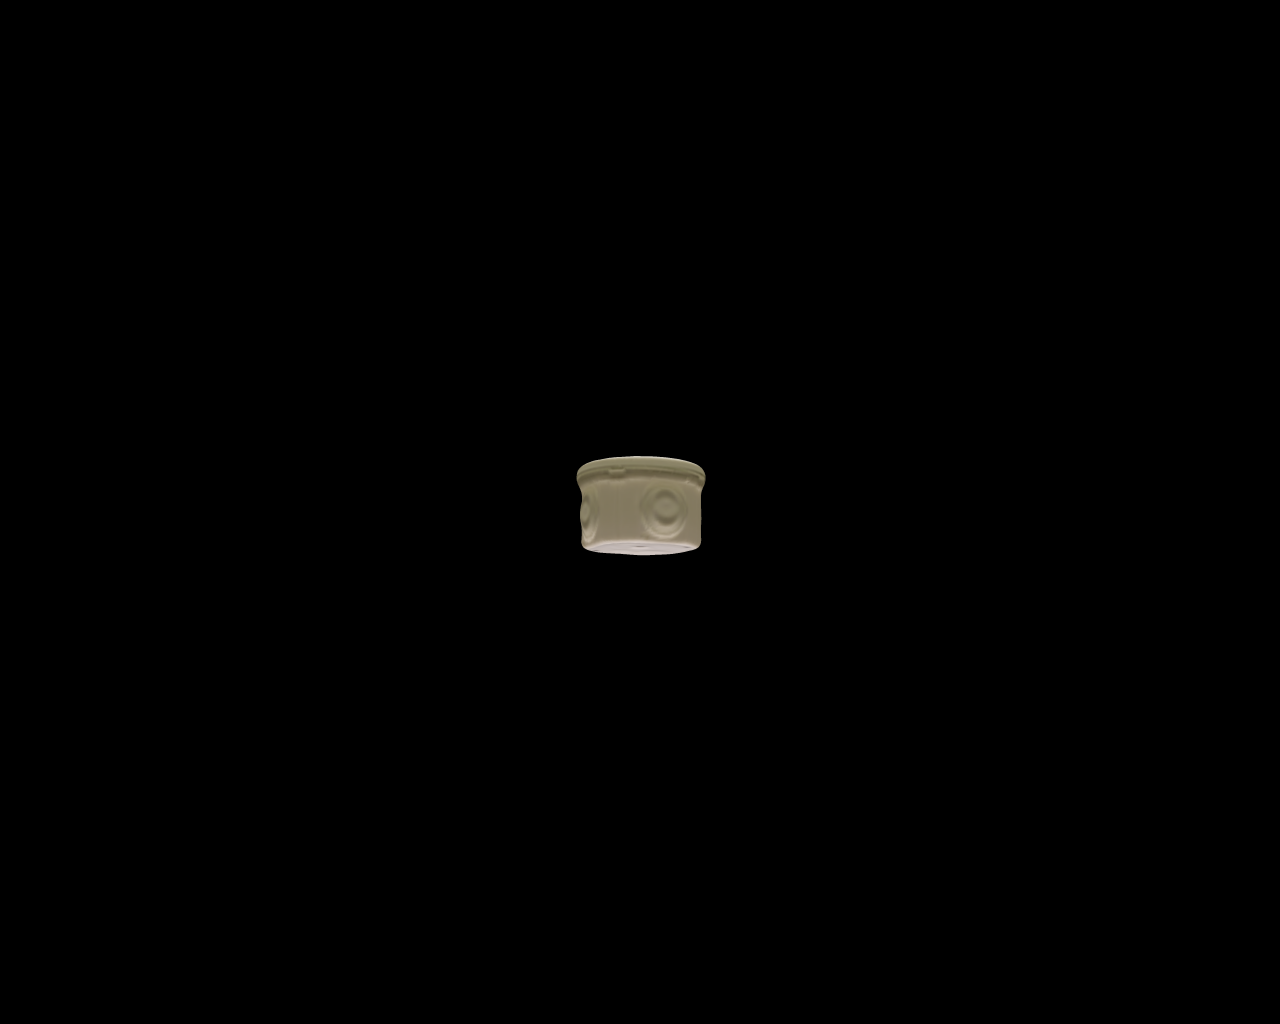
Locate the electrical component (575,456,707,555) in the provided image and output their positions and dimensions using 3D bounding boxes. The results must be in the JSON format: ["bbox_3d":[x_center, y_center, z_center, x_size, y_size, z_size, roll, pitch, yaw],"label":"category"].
[{"bbox_3d":[0.001,-0.003,0.650,0.080,0.051,0.080,0,-9,0],"label":"electrical component"}]
